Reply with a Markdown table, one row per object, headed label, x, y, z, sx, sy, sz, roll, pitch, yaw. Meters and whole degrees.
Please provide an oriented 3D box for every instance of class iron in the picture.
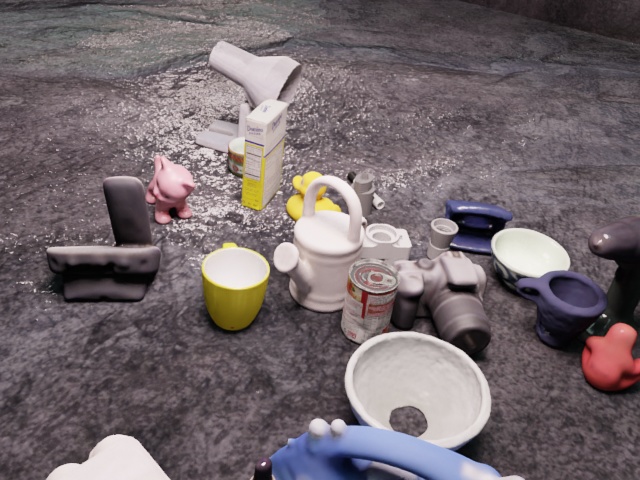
| label | x | y | z | sx | sy | sz | roll | pitch | yaw |
| --- | --- | --- | --- | --- | --- | --- | --- | --- | --- |
| iron | 0.062 | 0.230 | 0.552 | 0.257 | 0.141 | 0.119 | 16 | 37 | 13 |

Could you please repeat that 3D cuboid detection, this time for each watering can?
| label | x | y | z | sx | sy | sz | roll | pitch | yaw |
| --- | --- | --- | --- | --- | --- | --- | --- | --- | --- |
| watering can | 0.009 | 0.004 | 0.804 | 0.100 | 0.194 | 0.173 | 16 | 37 | 13 |

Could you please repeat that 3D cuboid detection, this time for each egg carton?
| label | x | y | z | sx | sy | sz | roll | pitch | yaw |
| --- | --- | --- | --- | --- | --- | --- | --- | --- | --- |
| egg carton | -0.189 | 0.257 | 0.536 | 0.149 | 0.069 | 0.107 | 33 | 44 | 31 |

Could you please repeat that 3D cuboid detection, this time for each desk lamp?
| label | x | y | z | sx | sy | sz | roll | pitch | yaw |
| --- | --- | --- | --- | --- | --- | --- | --- | --- | --- |
| desk lamp | -0.144 | -0.278 | 1.143 | 0.203 | 0.214 | 0.118 | 16 | 37 | 13 |

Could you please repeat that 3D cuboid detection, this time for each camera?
| label | x | y | z | sx | sy | sz | roll | pitch | yaw |
| --- | --- | --- | --- | --- | --- | --- | --- | --- | --- |
| camera | 0.174 | 0.086 | 0.797 | 0.143 | 0.101 | 0.136 | 1 | 37 | -8 |

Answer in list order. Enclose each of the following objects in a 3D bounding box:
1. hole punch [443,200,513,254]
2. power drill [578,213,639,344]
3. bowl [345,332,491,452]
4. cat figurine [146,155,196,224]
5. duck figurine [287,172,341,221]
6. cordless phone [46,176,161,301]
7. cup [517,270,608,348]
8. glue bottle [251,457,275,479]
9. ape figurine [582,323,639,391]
| label | x | y | z | sx | sy | sz | roll | pitch | yaw |
| --- | --- | --- | --- | --- | --- | --- | --- | --- | --- |
| hole punch | 0.267 | -0.040 | 0.991 | 0.108 | 0.091 | 0.101 | 8 | 36 | 2 |
| power drill | 0.423 | 0.051 | 0.794 | 0.230 | 0.208 | 0.075 | -16 | 42 | -28 |
| bowl | 0.108 | 0.190 | 0.668 | 0.167 | 0.075 | 0.167 | 4 | 36 | -3 |
| cat figurine | -0.252 | -0.095 | 0.961 | 0.067 | 0.118 | 0.127 | -15 | 41 | -26 |
| duck figurine | -0.009 | -0.075 | 0.999 | 0.104 | 0.086 | 0.078 | 27 | 41 | 25 |
| cordless phone | -0.298 | -0.011 | 0.783 | 0.148 | 0.185 | 0.094 | -2 | 37 | -12 |
| cup | 0.328 | 0.101 | 0.806 | 0.117 | 0.095 | 0.092 | 13 | 37 | 9 |
| glue bottle | -0.053 | 0.241 | 0.492 | 0.078 | 0.173 | 0.037 | -15 | 42 | -27 |
| ape figurine | 0.389 | 0.149 | 0.754 | 0.076 | 0.092 | 0.077 | -18 | 43 | -29 |
